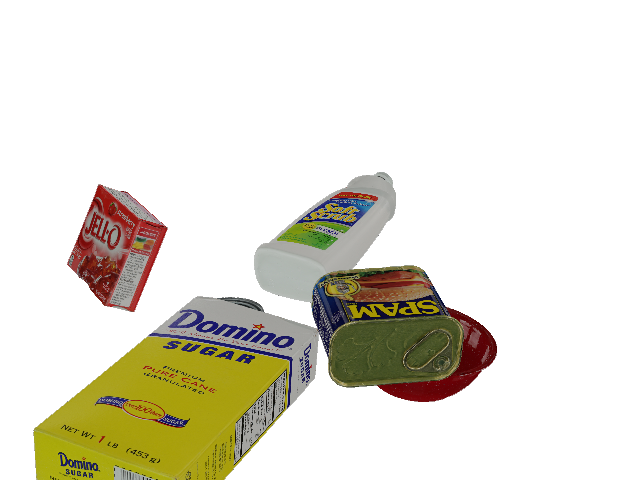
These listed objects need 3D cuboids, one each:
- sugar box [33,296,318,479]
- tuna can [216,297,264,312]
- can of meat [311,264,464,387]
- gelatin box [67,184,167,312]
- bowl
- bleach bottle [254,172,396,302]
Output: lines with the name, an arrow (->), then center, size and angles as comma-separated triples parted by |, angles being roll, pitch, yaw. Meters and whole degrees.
sugar box -> -0.078, 0.095, 0.635 | 0.093, 0.048, 0.176 | 14, 30, 20
tuna can -> -0.093, 0.089, 1.014 | 0.086, 0.034, 0.086 | -6, 25, 2
can of meat -> 0.048, 0.063, 0.816 | 0.102, 0.057, 0.084 | -3, 28, -11
gelatin box -> -0.162, 0.004, 0.841 | 0.030, 0.073, 0.089 | 17, 12, -38
bowl -> 0.101, 0.122, 1.123 | 0.162, 0.055, 0.162 | 5, 24, -3
bleach bottle -> 0.021, -0.019, 1.332 | 0.103, 0.068, 0.250 | 13, 36, 23
